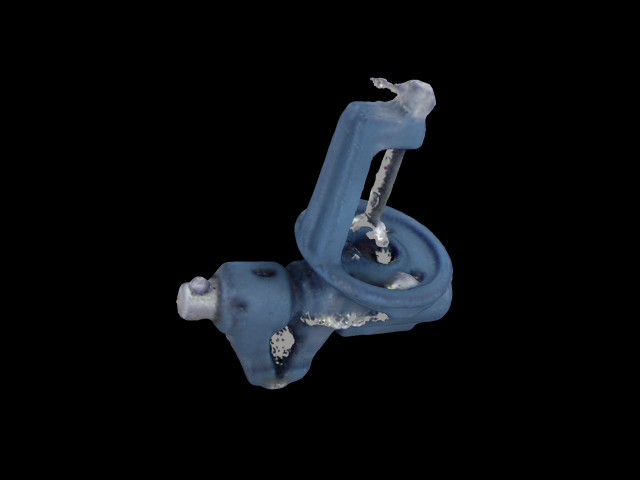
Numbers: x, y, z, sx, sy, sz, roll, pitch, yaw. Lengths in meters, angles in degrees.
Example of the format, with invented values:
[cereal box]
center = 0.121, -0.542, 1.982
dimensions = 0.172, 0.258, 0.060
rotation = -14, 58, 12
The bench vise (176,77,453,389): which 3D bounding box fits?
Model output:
[bench vise]
center = 0.011, 0.008, 0.393
dimensions = 0.208, 0.220, 0.121
rotation = -27, 48, -27
